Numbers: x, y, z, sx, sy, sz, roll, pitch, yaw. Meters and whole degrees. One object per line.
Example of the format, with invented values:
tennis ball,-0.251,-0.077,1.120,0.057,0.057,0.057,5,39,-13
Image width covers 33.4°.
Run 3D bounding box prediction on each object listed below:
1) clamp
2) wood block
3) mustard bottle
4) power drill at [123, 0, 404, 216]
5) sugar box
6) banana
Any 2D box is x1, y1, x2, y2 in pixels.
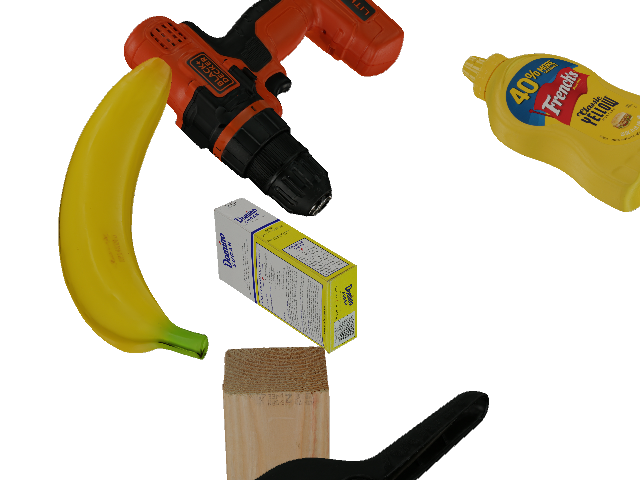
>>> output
clamp,0.028,0.157,0.650,0.210,0.036,0.164,-7,30,3
wood block,-0.037,0.206,0.944,0.090,0.206,0.091,-1,19,-3
mustard bottle,0.195,-0.102,0.863,0.192,0.096,0.058,34,-25,30
power drill,-0.022,-0.121,0.782,0.187,0.184,0.057,-40,-9,-37
sugar box,-0.037,0.032,1.086,0.048,0.093,0.176,-26,42,-32
banana,-0.104,-0.016,0.563,0.069,0.198,0.037,-6,-33,-9
